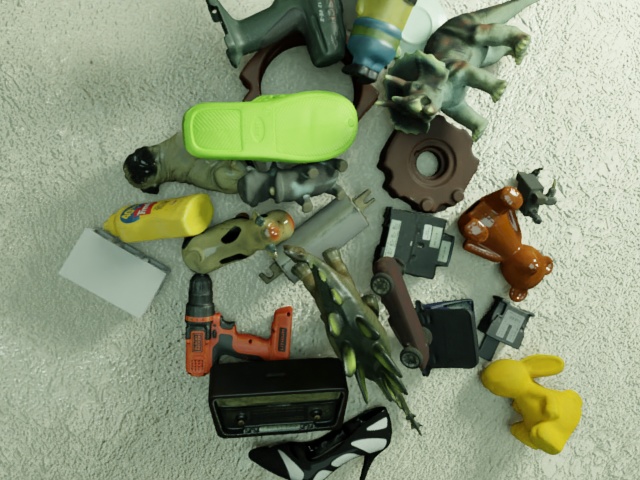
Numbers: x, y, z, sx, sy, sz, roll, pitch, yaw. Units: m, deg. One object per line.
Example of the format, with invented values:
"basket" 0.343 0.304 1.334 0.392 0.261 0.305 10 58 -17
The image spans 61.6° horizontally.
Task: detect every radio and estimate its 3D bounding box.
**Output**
"radio" -0.071 0.272 0.924 0.230 0.073 0.131 -1 129 -5

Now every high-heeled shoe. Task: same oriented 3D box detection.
"high-heeled shoe" 0.006 0.352 0.962 0.249 0.086 0.145 13 90 -11

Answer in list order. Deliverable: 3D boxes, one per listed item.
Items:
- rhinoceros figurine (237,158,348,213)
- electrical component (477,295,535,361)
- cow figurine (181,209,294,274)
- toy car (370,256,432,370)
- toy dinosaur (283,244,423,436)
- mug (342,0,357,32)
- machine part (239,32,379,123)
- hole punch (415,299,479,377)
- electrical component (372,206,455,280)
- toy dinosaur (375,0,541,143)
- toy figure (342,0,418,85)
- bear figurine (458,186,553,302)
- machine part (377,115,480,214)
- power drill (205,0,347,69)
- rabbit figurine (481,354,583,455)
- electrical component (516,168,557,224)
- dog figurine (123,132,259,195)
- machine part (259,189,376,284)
"rhinoceros figurine" -0.042 -0.097 0.874 0.190 0.112 0.073 -17 124 -36
"electrical component" 0.333 0.169 0.994 0.075 0.048 0.119 29 89 -6
"cow figurine" -0.137 -0.002 0.895 0.195 0.127 0.085 -20 103 0
"toy car" 0.136 0.123 0.903 0.053 0.089 0.202 -16 103 26
"toy dinosaur" 0.067 0.169 0.895 0.105 0.199 0.470 -31 128 8
"mug" 0.078 -0.391 0.895 0.081 0.107 0.109 -27 88 1
"machine part" -0.019 -0.256 0.912 0.201 0.087 0.201 40 89 -5
"hole punch" 0.231 0.167 0.974 0.116 0.092 0.142 -5 98 25
"electrical component" 0.171 0.008 0.962 0.134 0.058 0.114 14 95 -6
"toy dinosaur" 0.236 -0.308 0.907 0.192 0.131 0.405 27 64 9
"toy figure" 0.095 -0.329 0.812 0.089 0.082 0.180 19 96 25
"bear figurine" 0.335 0.015 0.944 0.120 0.132 0.196 -40 90 -1
"machine part" 0.193 -0.136 0.955 0.179 0.056 0.179 0 93 -5
"power drill" -0.068 -0.366 0.825 0.207 0.086 0.231 -21 96 -11
"rabbit figurine" 0.382 0.277 0.976 0.173 0.122 0.162 38 87 12
"electrical component" 0.384 -0.084 0.959 0.045 0.102 0.078 -6 120 -1
"dog figurine" -0.215 -0.111 0.909 0.190 0.121 0.172 -32 93 12
"machine part" -0.002 -0.003 0.936 0.243 0.079 0.079 -39 97 -2
